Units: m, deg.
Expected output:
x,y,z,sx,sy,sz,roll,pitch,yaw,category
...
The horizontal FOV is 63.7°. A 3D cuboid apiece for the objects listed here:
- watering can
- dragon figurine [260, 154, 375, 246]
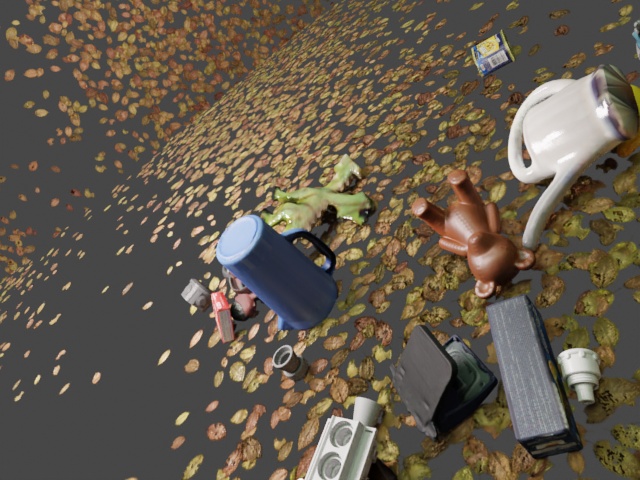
x,y,z,sx,sy,sz,roll,pitch,yaw,category
0.415,-0.154,0.856,0.103,0.356,0.221,29,-37,-25,watering can
0.004,-0.059,1.173,0.241,0.120,0.420,-10,39,26,dragon figurine
